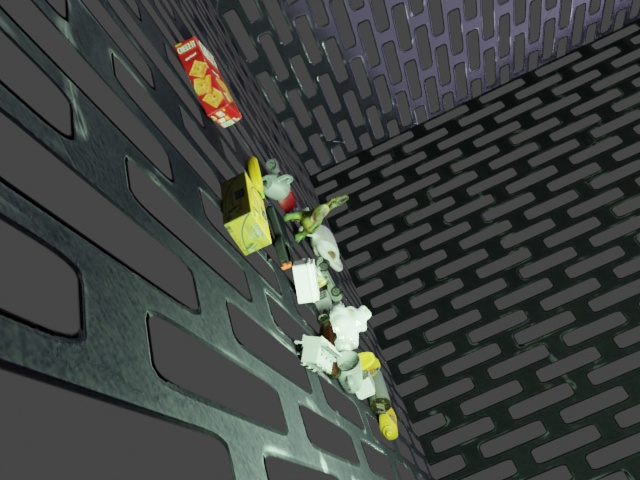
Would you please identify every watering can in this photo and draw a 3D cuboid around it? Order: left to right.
[{"bbox_3d":[-0.003,-0.001,2.261,0.342,0.103,0.229,49,13,-35],"label":"watering can"}]

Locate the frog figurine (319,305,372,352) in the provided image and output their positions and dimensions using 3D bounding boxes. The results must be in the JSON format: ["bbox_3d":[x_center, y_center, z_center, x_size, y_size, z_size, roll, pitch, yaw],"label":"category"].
[{"bbox_3d":[0.083,0.261,1.542,0.140,0.159,0.121,67,7,26],"label":"frog figurine"}]

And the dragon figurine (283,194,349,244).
[{"bbox_3d":[0.006,-0.097,1.935,0.122,0.241,0.413,63,14,-3],"label":"dragon figurine"}]
